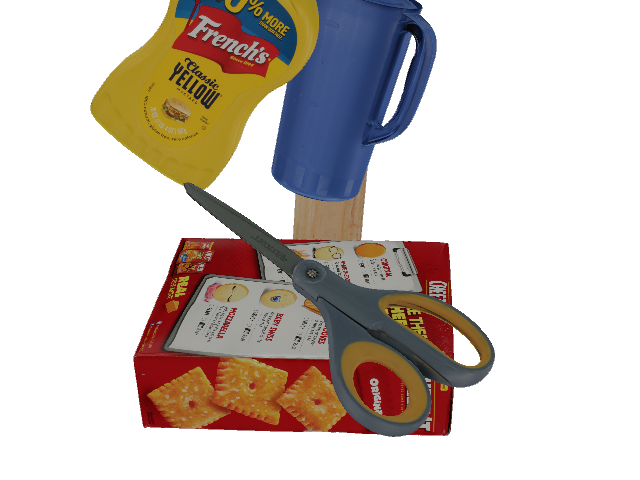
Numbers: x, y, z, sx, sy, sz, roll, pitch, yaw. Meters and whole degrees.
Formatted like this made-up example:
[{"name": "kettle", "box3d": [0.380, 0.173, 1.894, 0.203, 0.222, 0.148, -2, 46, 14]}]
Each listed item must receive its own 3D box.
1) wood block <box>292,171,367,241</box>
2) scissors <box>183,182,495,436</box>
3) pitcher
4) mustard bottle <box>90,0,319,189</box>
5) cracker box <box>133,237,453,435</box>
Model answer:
[{"name": "wood block", "box3d": [0.010, -0.022, 1.394, 0.090, 0.206, 0.091, 4, 25, 0]}, {"name": "scissors", "box3d": [-0.007, 0.037, 0.571, 0.202, 0.096, 0.016, 23, -39, 11]}, {"name": "pitcher", "box3d": [0.029, -0.168, 1.210, 0.145, 0.243, 0.149, 10, 22, -11]}, {"name": "mustard bottle", "box3d": [-0.057, -0.130, 0.686, 0.096, 0.192, 0.058, 37, 17, -9]}, {"name": "cracker box", "box3d": [-0.012, 0.067, 0.780, 0.214, 0.072, 0.164, 1, 29, 5]}]
